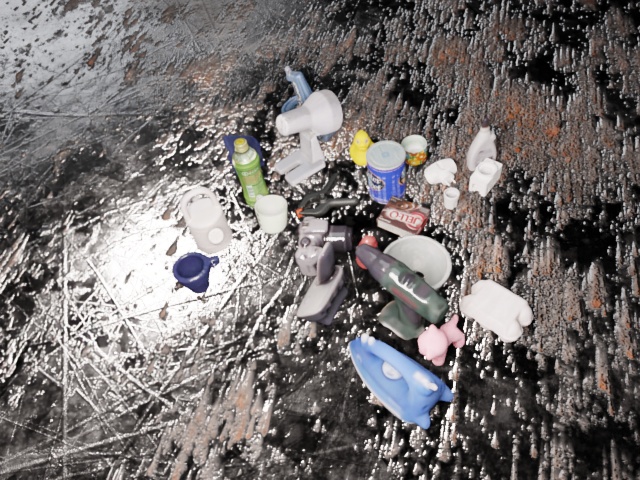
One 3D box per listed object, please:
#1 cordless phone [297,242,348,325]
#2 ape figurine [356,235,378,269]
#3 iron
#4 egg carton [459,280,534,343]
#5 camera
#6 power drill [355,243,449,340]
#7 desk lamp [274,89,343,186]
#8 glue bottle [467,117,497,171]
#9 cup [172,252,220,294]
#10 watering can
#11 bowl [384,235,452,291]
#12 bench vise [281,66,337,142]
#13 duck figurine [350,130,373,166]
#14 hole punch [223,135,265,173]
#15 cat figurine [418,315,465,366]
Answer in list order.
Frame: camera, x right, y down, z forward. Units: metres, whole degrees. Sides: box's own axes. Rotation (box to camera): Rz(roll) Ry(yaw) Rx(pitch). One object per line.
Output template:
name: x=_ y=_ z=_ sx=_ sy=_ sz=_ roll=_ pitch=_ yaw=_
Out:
cordless phone: x=-0.001 y=0.097 z=1.313 sx=0.094 sy=0.185 sz=0.148 roll=15 pitch=57 yaw=19
ape figurine: x=0.122 y=0.023 z=1.410 sx=0.076 sy=0.092 sz=0.077 roll=-26 pitch=54 yaw=-11
iron: x=0.149 y=0.264 z=1.193 sx=0.257 sy=0.142 sz=0.119 roll=35 pitch=65 yaw=29
egg carton: x=0.394 y=0.158 z=1.283 sx=0.150 sy=0.069 sz=0.107 roll=32 pitch=64 yaw=28
camera: x=0.013 y=0.005 z=1.434 sx=0.136 sy=0.101 sz=0.143 roll=0 pitch=53 yaw=8
power drill: x=0.174 y=0.124 z=1.253 sx=0.228 sy=0.209 sz=0.076 roll=32 pitch=64 yaw=28
desk lamp: x=-0.036 y=-0.292 z=1.594 sx=0.203 sy=0.214 sz=0.117 roll=-35 pitch=56 yaw=-17
glue bottle: x=0.435 y=-0.260 z=1.526 sx=0.078 sy=0.173 sz=0.037 roll=-14 pitch=52 yaw=-2
cup: x=-0.297 y=0.085 z=1.423 sx=0.118 sy=0.095 sz=0.091 roll=-22 pitch=53 yaw=-8
watering can: x=-0.290 y=-0.056 z=1.465 sx=0.172 sy=0.194 sz=0.101 roll=30 pitch=63 yaw=27
bowl: x=0.228 y=0.075 z=1.366 sx=0.167 sy=0.075 sz=0.167 roll=-4 pitch=53 yaw=5
bench vise: x=-0.026 y=-0.406 z=1.675 sx=0.207 sy=0.220 sz=0.121 roll=10 pitch=55 yaw=16
duck figurine: x=0.121 y=-0.278 z=1.641 sx=0.077 sy=0.086 sz=0.104 roll=-4 pitch=53 yaw=5
hole punch: x=-0.223 y=-0.264 z=1.678 sx=0.101 sy=0.091 sz=0.108 roll=-23 pitch=53 yaw=-9
cat figurine: x=0.256 y=0.212 z=1.232 sx=0.128 sy=0.118 sz=0.067 roll=-40 pitch=57 yaw=-20
